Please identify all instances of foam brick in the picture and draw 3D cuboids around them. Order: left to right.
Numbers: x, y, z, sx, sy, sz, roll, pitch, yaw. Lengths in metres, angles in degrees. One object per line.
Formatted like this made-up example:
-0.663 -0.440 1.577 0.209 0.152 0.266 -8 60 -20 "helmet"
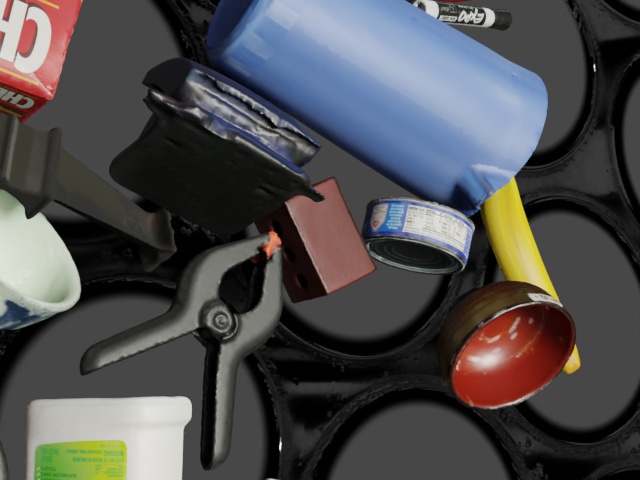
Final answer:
-0.005 0.001 0.793 0.051 0.053 0.078 -29 97 -34 "foam brick"

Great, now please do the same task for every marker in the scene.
0.126 -0.195 0.926 0.120 0.020 0.020 -5 84 -43 "marker"

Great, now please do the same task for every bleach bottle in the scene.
-0.129 0.222 0.644 0.068 0.103 0.251 19 68 -67 "bleach bottle"

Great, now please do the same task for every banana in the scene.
0.170 0.018 0.900 0.037 0.069 0.198 -22 104 5 "banana"

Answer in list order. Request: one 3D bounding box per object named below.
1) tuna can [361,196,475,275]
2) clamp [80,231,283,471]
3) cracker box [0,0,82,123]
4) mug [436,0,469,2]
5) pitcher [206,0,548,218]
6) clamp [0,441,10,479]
0.074 -0.002 0.826 0.086 0.086 0.033 23 71 -28 "tuna can"
-0.071 0.070 0.744 0.171 0.039 0.120 -47 108 -27 "clamp"
-0.226 -0.205 0.672 0.164 0.072 0.213 20 72 -29 "cracker box"
0.117 -0.264 0.887 0.093 0.117 0.081 19 66 -22 "mug"
0.041 -0.131 0.813 0.242 0.149 0.145 28 82 -23 "pitcher"
-0.228 0.179 0.623 0.164 0.036 0.210 27 67 -27 "clamp"
